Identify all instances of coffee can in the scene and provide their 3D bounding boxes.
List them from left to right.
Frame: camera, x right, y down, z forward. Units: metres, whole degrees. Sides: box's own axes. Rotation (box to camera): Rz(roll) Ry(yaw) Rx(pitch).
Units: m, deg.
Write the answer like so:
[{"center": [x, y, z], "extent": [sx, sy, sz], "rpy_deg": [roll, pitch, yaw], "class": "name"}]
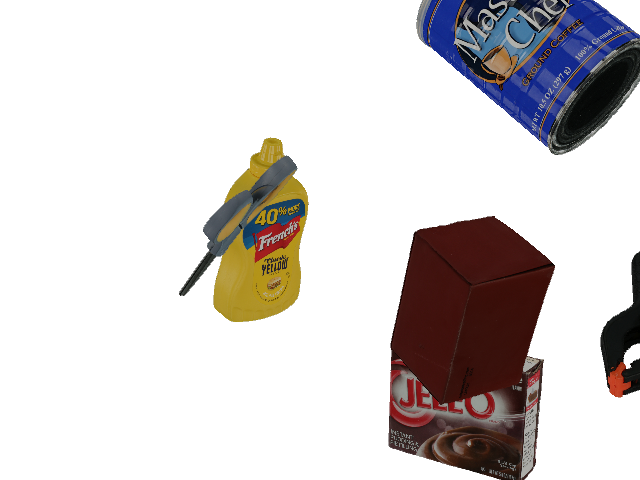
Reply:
[{"center": [0.155, -0.146, 0.786], "extent": [0.140, 0.103, 0.102], "rpy_deg": [46, 22, 23], "class": "coffee can"}]

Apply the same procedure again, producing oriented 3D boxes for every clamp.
[{"center": [0.301, 0.071, 0.970], "extent": [0.171, 0.039, 0.120], "rpy_deg": [-34, 38, -26], "class": "clamp"}]

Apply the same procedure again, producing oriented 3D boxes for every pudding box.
[{"center": [0.107, 0.123, 0.802], "extent": [0.114, 0.090, 0.039], "rpy_deg": [10, 20, 28], "class": "pudding box"}]

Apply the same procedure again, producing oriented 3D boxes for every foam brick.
[{"center": [0.075, 0.035, 0.542], "extent": [0.052, 0.078, 0.051], "rpy_deg": [-10, 38, -27], "class": "foam brick"}]

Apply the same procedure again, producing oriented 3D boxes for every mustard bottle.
[{"center": [-0.057, -0.014, 1.086], "extent": [0.096, 0.192, 0.058], "rpy_deg": [-15, 36, -35], "class": "mustard bottle"}]

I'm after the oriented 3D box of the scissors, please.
[{"center": [-0.087, 0.005, 0.856], "extent": [0.202, 0.016, 0.096], "rpy_deg": [-46, -6, 35], "class": "scissors"}]
